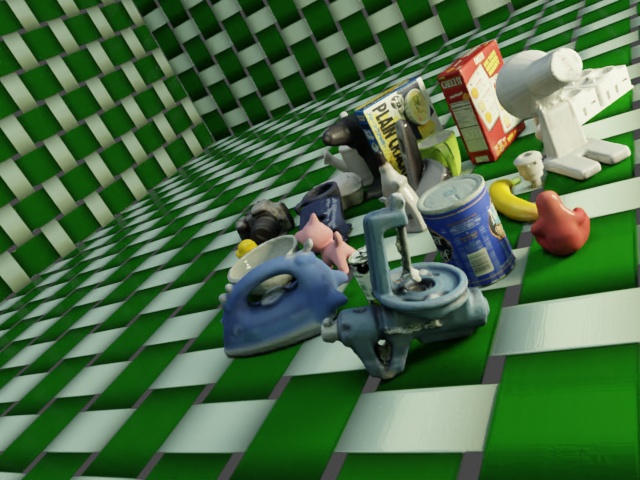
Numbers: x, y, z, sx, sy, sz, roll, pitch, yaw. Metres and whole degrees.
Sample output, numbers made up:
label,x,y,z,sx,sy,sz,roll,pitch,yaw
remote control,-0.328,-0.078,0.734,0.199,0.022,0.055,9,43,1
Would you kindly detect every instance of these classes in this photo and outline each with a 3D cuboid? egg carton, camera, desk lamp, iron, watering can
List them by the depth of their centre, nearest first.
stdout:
label,x,y,z,sx,sy,sz,roll,pitch,yaw
iron,-0.085,0.101,0.980,0.258,0.142,0.118,-25,21,12
desk lamp,0.419,-0.235,1.011,0.118,0.214,0.203,-30,20,-2
egg carton,0.039,-0.111,1.430,0.150,0.069,0.107,-25,20,11
camera,-0.152,-0.034,1.456,0.143,0.101,0.137,-23,21,16
watering can,0.092,-0.238,1.484,0.173,0.194,0.100,-34,21,-13

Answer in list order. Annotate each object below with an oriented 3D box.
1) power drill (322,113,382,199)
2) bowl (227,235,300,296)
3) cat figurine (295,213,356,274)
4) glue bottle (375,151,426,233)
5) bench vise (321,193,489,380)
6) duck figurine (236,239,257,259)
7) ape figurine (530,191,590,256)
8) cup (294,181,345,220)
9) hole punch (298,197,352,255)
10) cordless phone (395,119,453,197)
label,x,y,z,sx,sy,sz,roll,pitch,yaw
power drill,0.108,-0.210,1.373,0.075,0.209,0.230,-12,26,38
bowl,-0.104,0.064,1.192,0.167,0.075,0.167,-25,20,10
cat figurine,0.010,0.004,1.122,0.067,0.118,0.127,-39,22,-24
glue bottle,0.147,-0.093,1.093,0.037,0.173,0.077,-42,24,-31
bench vise,0.089,0.063,0.724,0.207,0.220,0.121,-32,20,-9
duck figurine,-0.149,0.038,1.299,0.104,0.086,0.078,-9,28,43
ape figurine,0.334,-0.030,0.809,0.077,0.092,0.076,-16,24,32
cup,0.007,-0.070,1.338,0.118,0.095,0.091,-31,20,-5
hole punch,0.006,-0.032,1.253,0.108,0.091,0.101,-18,23,27
cordless phone,0.197,-0.147,1.136,0.094,0.185,0.147,-30,20,-3
